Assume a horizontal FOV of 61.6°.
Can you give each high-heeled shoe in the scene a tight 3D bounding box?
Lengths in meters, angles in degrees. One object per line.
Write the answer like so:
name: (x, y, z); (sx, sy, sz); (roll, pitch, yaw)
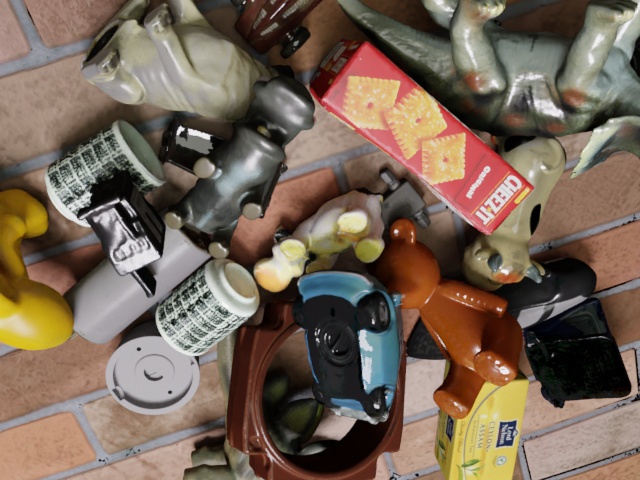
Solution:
high-heeled shoe: (0.241, 0.096, 0.718); (0.249, 0.086, 0.145); (-33, 152, 27)

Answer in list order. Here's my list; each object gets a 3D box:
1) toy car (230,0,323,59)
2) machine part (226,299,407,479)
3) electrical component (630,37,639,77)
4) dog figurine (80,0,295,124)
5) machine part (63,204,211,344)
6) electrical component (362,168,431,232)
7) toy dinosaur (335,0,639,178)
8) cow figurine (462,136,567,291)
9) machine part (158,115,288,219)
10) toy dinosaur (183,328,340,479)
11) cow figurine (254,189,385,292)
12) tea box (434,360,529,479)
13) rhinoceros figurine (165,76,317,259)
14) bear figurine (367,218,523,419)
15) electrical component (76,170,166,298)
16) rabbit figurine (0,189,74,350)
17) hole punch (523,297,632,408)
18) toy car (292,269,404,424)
toy car: (-0.004, -0.275, 0.546); (0.202, 0.053, 0.089); (-43, 112, 7)
machine part: (-0.001, 0.176, 0.634); (0.201, 0.087, 0.201); (9, 79, -22)
electrical component: (0.343, -0.165, 0.597); (0.058, 0.115, 0.134); (-25, 109, 4)
dog figurine: (-0.126, -0.155, 0.556); (0.172, 0.121, 0.190); (-6, 145, 38)
machine part: (-0.207, 0.039, 0.614); (0.243, 0.079, 0.079); (-39, 110, 5)
electrical component: (0.092, -0.040, 0.656); (0.063, 0.021, 0.094); (-41, 110, 8)
toy dinosaur: (0.191, -0.156, 0.520); (0.405, 0.131, 0.191); (19, 138, 22)
cow figurine: (0.223, -0.030, 0.623); (0.085, 0.127, 0.194); (17, 104, -10)
machine part: (-0.111, -0.082, 0.597); (0.139, 0.039, 0.084); (27, 85, -13)
toy dinosaur: (-0.073, 0.286, 0.710); (0.199, 0.105, 0.470); (-20, 106, -9)
cow figurine: (-0.003, -0.003, 0.625); (0.167, 0.098, 0.068); (-25, 117, 27)
tea box: (0.222, 0.251, 0.752); (0.098, 0.068, 0.169); (-2, 109, -7)
rhinoceros figurine: (-0.071, -0.067, 0.507); (0.073, 0.112, 0.190); (36, 126, -8)
bear figurine: (0.128, 0.079, 0.610); (0.196, 0.132, 0.120); (40, 132, 7)
electrical component: (-0.181, 0.000, 0.528); (0.048, 0.075, 0.119); (-26, 116, 2)
rabbit figurine: (-0.321, 0.038, 0.541); (0.122, 0.162, 0.173); (-39, 91, -1)
hole punch: (0.348, 0.150, 0.735); (0.116, 0.092, 0.142); (-16, 117, 30)
toy car: (0.045, 0.101, 0.564); (0.109, 0.103, 0.161); (-6, 98, 40)
